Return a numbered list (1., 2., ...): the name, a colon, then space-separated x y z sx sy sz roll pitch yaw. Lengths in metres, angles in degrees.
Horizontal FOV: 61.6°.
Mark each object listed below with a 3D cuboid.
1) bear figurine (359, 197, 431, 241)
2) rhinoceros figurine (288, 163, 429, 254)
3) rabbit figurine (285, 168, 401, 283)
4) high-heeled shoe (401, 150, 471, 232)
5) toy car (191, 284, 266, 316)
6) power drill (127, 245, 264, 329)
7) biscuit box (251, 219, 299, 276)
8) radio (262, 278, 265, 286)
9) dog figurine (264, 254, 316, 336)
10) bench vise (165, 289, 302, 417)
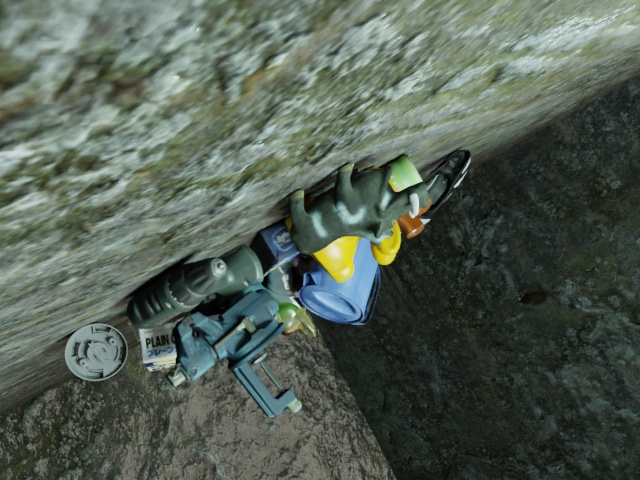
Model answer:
1. bear figurine: 0.088 -0.041 0.994 0.196 0.132 0.120 -31 153 -21
2. rhinoceros figurine: 0.048 -0.042 0.709 0.190 0.112 0.073 -20 175 0
3. rabbit figurine: 0.053 -0.031 0.808 0.173 0.162 0.121 -45 167 -9
4. high-heeled shoe: 0.271 -0.116 1.283 0.249 0.086 0.145 -48 177 -25
5. toy car: -0.179 0.096 1.041 0.161 0.103 0.109 7 154 -45
6. power drill: -0.177 0.068 0.848 0.232 0.086 0.207 -28 -179 29
7. biscuit box: -0.081 0.016 0.971 0.059 0.063 0.202 -29 178 -16
8. radio: -0.129 0.095 1.220 0.073 0.131 0.229 -32 175 38
9. dog figurine: -0.049 0.095 1.135 0.191 0.219 0.108 -26 180 -18
10. bench vise: -0.127 0.204 0.890 0.223 0.240 0.129 -39 -177 -39
